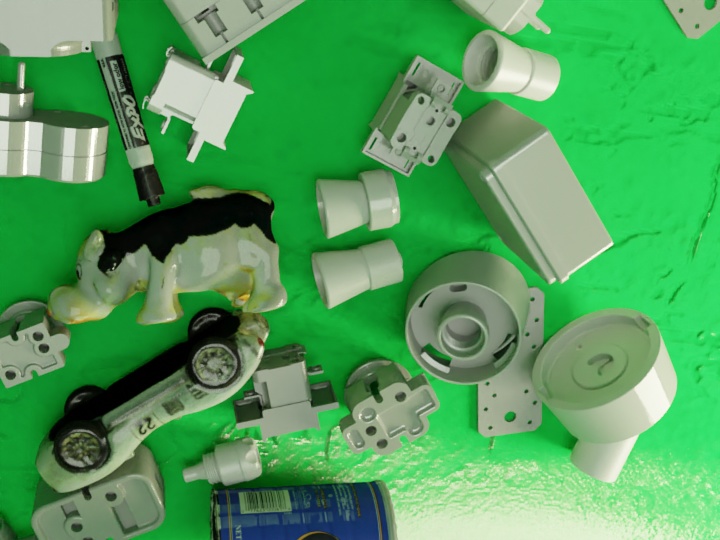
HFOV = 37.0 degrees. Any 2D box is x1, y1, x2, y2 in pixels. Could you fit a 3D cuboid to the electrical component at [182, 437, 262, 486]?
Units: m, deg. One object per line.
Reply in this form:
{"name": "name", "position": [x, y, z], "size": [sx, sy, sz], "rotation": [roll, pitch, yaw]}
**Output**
{"name": "electrical component", "position": [-0.111, 0.157, 0.863], "size": [0.061, 0.035, 0.035], "rotation": [-15, 113, -2]}

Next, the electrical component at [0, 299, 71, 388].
{"name": "electrical component", "position": [-0.242, 0.051, 0.783], "size": [0.066, 0.055, 0.048], "rotation": [-21, 113, -2]}

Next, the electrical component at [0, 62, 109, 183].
{"name": "electrical component", "position": [-0.240, -0.105, 0.724], "size": [0.138, 0.052, 0.073], "rotation": [5, 110, -13]}

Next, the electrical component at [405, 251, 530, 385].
{"name": "electrical component", "position": [0.084, 0.039, 0.848], "size": [0.099, 0.064, 0.099], "rotation": [4, 115, 8]}

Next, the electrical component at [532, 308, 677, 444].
{"name": "electrical component", "position": [0.200, 0.090, 0.862], "size": [0.108, 0.108, 0.060], "rotation": [-34, 120, 3]}

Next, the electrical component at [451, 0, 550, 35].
{"name": "electrical component", "position": [0.101, -0.189, 0.743], "size": [0.076, 0.083, 0.047], "rotation": [35, 101, -21]}

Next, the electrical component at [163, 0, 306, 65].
{"name": "electrical component", "position": [-0.041, -0.217, 0.691], "size": [0.186, 0.105, 0.060], "rotation": [-33, 114, 2]}

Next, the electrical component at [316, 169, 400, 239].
{"name": "electrical component", "position": [-0.002, -0.050, 0.798], "size": [0.055, 0.045, 0.045], "rotation": [-10, 113, -8]}

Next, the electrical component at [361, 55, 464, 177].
{"name": "electrical component", "position": [0.040, -0.107, 0.773], "size": [0.042, 0.063, 0.081], "rotation": [26, 104, -18]}

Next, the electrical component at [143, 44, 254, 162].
{"name": "electrical component", "position": [-0.113, -0.121, 0.749], "size": [0.064, 0.042, 0.081], "rotation": [24, 104, -18]}

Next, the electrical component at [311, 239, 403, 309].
{"name": "electrical component", "position": [0.000, 0.000, 0.820], "size": [0.065, 0.044, 0.044], "rotation": [-16, 113, -10]}

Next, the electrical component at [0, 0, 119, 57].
{"name": "electrical component", "position": [-0.195, -0.172, 0.653], "size": [0.089, 0.150, 0.061], "rotation": [-1, 110, -11]}

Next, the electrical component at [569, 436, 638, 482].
{"name": "electrical component", "position": [0.215, 0.134, 0.914], "size": [0.043, 0.043, 0.081], "rotation": [17, 106, -17]}

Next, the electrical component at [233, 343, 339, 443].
{"name": "electrical component", "position": [-0.061, 0.094, 0.844], "size": [0.081, 0.042, 0.063], "rotation": [-12, 109, -7]}

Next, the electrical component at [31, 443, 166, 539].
{"name": "electrical component", "position": [-0.203, 0.177, 0.838], "size": [0.095, 0.059, 0.053], "rotation": [-20, 113, -3]}

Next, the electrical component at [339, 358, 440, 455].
{"name": "electrical component", "position": [0.019, 0.105, 0.856], "size": [0.078, 0.057, 0.058], "rotation": [-30, 114, 1]}

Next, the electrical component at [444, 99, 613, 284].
{"name": "electrical component", "position": [0.120, -0.059, 0.784], "size": [0.056, 0.108, 0.108], "rotation": [-35, 114, 1]}

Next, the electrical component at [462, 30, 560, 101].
{"name": "electrical component", "position": [0.112, -0.145, 0.780], "size": [0.065, 0.044, 0.044], "rotation": [7, 111, -34]}

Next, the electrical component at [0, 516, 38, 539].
{"name": "electrical component", "position": [-0.272, 0.233, 0.855], "size": [0.079, 0.043, 0.077], "rotation": [-18, 113, -4]}
